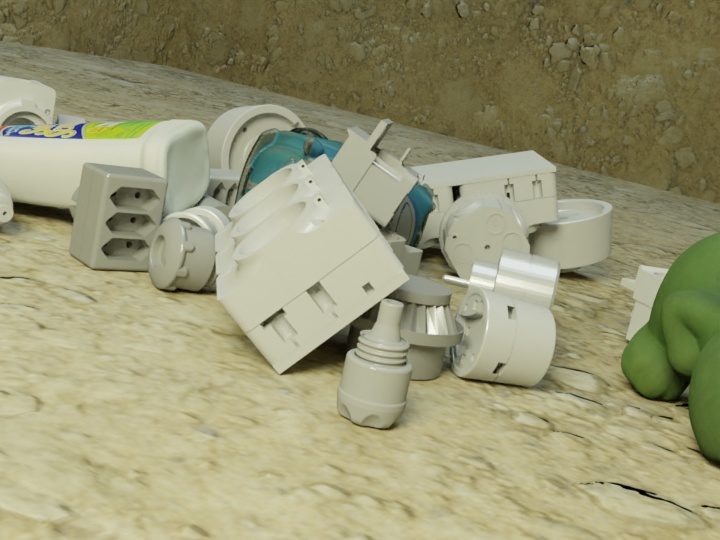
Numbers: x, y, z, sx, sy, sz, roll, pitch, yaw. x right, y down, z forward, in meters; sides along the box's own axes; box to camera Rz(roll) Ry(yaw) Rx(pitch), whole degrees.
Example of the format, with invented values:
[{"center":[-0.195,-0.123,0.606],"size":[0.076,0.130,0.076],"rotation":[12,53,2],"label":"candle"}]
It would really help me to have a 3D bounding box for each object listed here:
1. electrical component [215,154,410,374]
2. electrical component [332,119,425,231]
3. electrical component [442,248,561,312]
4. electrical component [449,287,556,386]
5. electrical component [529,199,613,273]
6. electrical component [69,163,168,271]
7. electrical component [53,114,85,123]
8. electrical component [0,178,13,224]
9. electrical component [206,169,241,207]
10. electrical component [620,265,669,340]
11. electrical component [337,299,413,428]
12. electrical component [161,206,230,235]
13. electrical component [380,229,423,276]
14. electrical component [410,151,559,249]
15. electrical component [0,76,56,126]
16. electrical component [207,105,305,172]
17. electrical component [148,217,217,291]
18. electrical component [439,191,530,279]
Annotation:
[{"center":[-0.036,-0.013,0.638],"size":[0.061,0.089,0.150],"rotation":[53,3,-18],"label":"electrical component"},{"center":[0.007,-0.065,0.765],"size":[0.064,0.081,0.042],"rotation":[36,13,2],"label":"electrical component"},{"center":[0.093,0.014,0.746],"size":[0.074,0.052,0.138],"rotation":[13,-3,6],"label":"electrical component"},{"center":[0.087,0.042,0.653],"size":[0.047,0.055,0.055],"rotation":[13,11,-15],"label":"electrical component"},{"center":[0.205,-0.031,1.097],"size":[0.108,0.060,0.108],"rotation":[-7,15,2],"label":"electrical component"},{"center":[-0.177,-0.041,0.749],"size":[0.047,0.065,0.077],"rotation":[3,15,-40],"label":"electrical component"},{"center":[-0.261,-0.109,1.006],"size":[0.062,0.061,0.096],"rotation":[8,12,-20],"label":"electrical component"},{"center":[-0.267,-0.049,0.760],"size":[0.040,0.040,0.078],"rotation":[2,15,-43],"label":"electrical component"},{"center":[-0.144,-0.069,0.971],"size":[0.077,0.047,0.066],"rotation":[20,13,33],"label":"electrical component"},{"center":[0.273,0.039,0.841],"size":[0.121,0.063,0.079],"rotation":[7,12,-23],"label":"electrical component"},{"center":[0.010,0.045,0.533],"size":[0.035,0.061,0.035],"rotation":[12,11,-2],"label":"electrical component"},{"center":[-0.118,-0.022,0.772],"size":[0.045,0.045,0.055],"rotation":[14,11,7],"label":"electrical component"},{"center":[0.000,0.000,0.760],"size":[0.050,0.055,0.089],"rotation":[19,13,30],"label":"electrical component"},{"center":[0.090,-0.067,1.046],"size":[0.186,0.060,0.105],"rotation":[-8,15,-1],"label":"electrical component"},{"center":[-0.348,-0.127,0.927],"size":[0.150,0.089,0.062],"rotation":[4,14,-35],"label":"electrical component"},{"center":[-0.110,-0.117,1.102],"size":[0.108,0.108,0.060],"rotation":[3,8,-38],"label":"electrical component"},{"center":[-0.106,-0.007,0.714],"size":[0.062,0.048,0.048],"rotation":[13,9,-34],"label":"electrical component"},{"center":[0.111,-0.026,0.953],"size":[0.080,0.080,0.051],"rotation":[12,17,-2],"label":"electrical component"}]
